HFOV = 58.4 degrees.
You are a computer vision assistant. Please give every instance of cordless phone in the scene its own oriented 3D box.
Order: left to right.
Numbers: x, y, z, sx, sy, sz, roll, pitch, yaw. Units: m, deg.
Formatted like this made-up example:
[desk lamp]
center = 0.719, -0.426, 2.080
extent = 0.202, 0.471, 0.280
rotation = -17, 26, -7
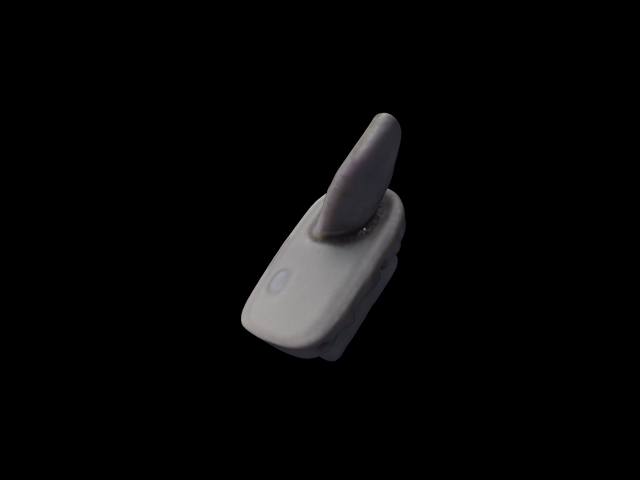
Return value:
[cordless phone]
center = 0.004, 0.001, 0.400
extent = 0.094, 0.185, 0.148
rotation = 26, 69, 11
